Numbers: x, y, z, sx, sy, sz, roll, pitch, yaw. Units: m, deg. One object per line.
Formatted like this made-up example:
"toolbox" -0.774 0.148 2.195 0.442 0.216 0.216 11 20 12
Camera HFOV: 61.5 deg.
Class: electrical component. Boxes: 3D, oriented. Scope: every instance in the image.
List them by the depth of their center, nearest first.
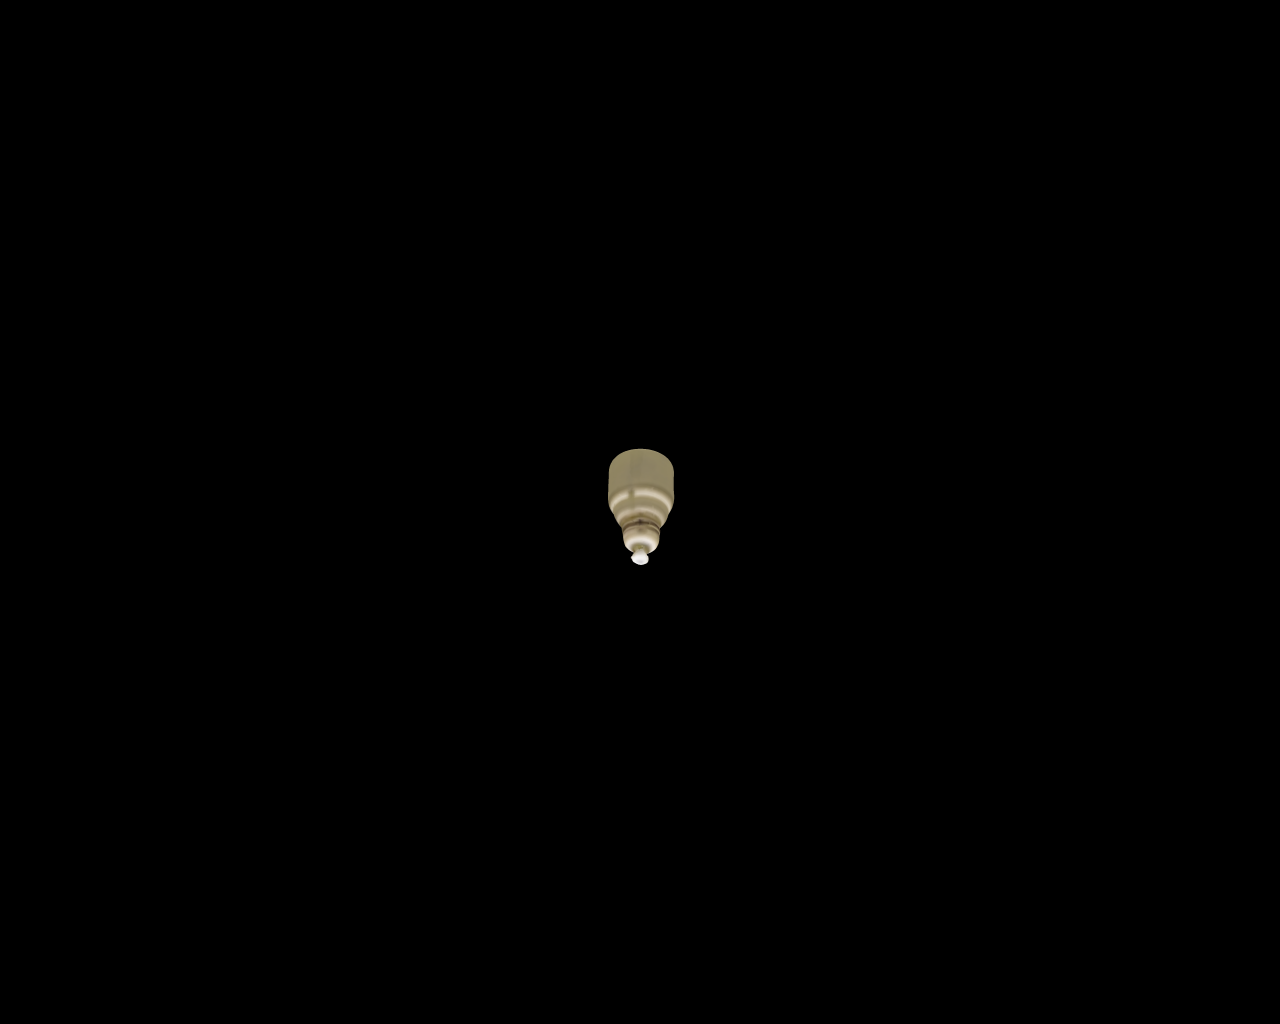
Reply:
"electrical component" 0.001 -0.003 0.650 0.040 0.078 0.040 0 -36 0
